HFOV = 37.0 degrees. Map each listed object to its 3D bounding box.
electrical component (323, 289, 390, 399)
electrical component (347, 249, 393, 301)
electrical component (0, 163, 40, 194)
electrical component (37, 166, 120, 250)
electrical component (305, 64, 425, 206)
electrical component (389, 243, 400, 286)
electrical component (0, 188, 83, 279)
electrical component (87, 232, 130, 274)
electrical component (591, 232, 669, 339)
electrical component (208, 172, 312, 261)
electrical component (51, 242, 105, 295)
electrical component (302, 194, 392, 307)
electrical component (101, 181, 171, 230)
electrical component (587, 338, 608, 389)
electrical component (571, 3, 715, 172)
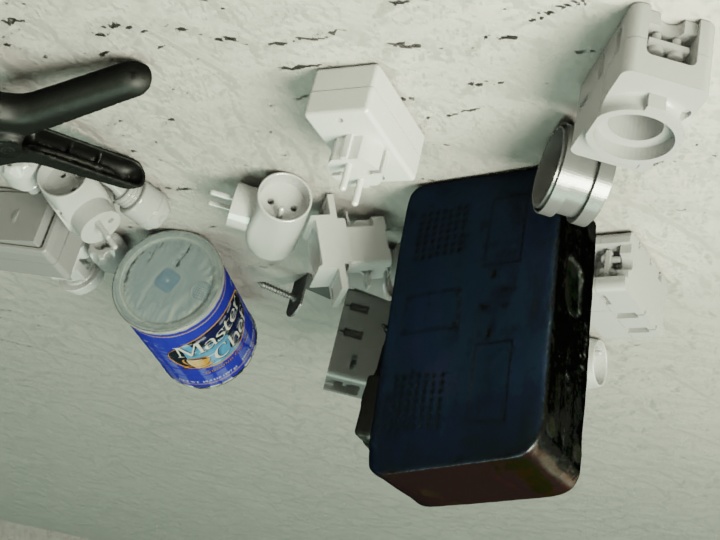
[{"bbox_3d":[0.004,0.071,1.011,0.056,0.089,0.050,14,155,-1],"label":"electrical component"},{"bbox_3d":[0.000,0.000,0.923,0.065,0.044,0.044,9,155,22],"label":"electrical component"},{"bbox_3d":[-0.282,-0.082,0.902,0.035,0.035,0.061,12,158,4],"label":"electrical component"},{"bbox_3d":[-0.228,-0.049,0.902,0.079,0.044,0.077,49,168,23],"label":"electrical component"},{"bbox_3d":[0.001,-0.080,0.713,0.047,0.075,0.083,0,152,27],"label":"electrical component"},{"bbox_3d":[0.091,0.018,0.899,0.074,0.052,0.138,-6,150,36],"label":"electrical component"},{"bbox_3d":[-0.308,-0.036,0.979,0.096,0.061,0.061,7,154,15],"label":"electrical component"},{"bbox_3d":[-0.234,-0.012,1.024,0.035,0.035,0.061,7,156,15],"label":"electrical component"},{"bbox_3d":[0.197,0.014,0.838,0.056,0.050,0.089,-5,150,34],"label":"electrical component"},{"bbox_3d":[-0.083,-0.047,0.863,0.079,0.043,0.077,17,155,-6],"label":"electrical component"},{"bbox_3d":[-0.280,-0.008,1.044,0.066,0.048,0.055,1,145,25],"label":"electrical component"},{"bbox_3d":[-0.010,-0.016,0.861,0.064,0.081,0.042,-4,160,-16],"label":"electrical component"},{"bbox_3d":[-0.189,-0.061,0.899,0.035,0.035,0.061,-11,142,42],"label":"electrical component"},{"bbox_3d":[0.195,0.095,1.016,0.077,0.043,0.079,-2,151,30],"label":"electrical component"},{"bbox_3d":[0.160,-0.098,0.616,0.050,0.055,0.089,15,155,-3],"label":"electrical component"}]
